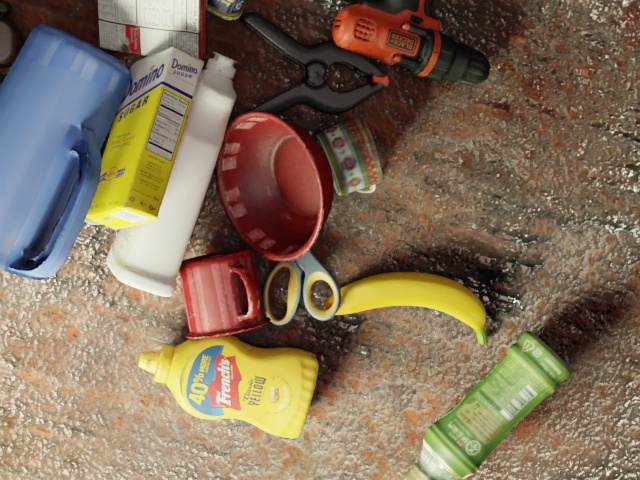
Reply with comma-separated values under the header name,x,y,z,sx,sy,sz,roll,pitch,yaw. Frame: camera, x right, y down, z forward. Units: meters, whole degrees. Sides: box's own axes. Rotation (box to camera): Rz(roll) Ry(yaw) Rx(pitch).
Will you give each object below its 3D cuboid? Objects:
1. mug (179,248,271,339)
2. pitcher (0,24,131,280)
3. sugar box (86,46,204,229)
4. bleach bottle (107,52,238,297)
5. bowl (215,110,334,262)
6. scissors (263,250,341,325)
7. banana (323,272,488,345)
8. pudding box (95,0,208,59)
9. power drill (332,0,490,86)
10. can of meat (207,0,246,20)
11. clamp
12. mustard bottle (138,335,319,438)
name,x,y,z,sx,sy,sz,roll,pitch,yaw
mug,-0.099,0.055,1.132,0.093,0.117,0.081,-13,95,-30
pitcher,-0.282,-0.086,1.077,0.149,0.145,0.243,27,91,-7
sugar box,-0.178,-0.102,1.078,0.048,0.094,0.176,22,72,-35
bleach bottle,-0.144,-0.074,1.112,0.068,0.103,0.251,21,96,-25
bowl,-0.038,-0.061,1.123,0.055,0.162,0.162,-22,103,-42
scissors,-0.008,0.001,1.172,0.096,0.016,0.202,17,96,11
banana,0.106,0.069,1.194,0.197,0.037,0.069,13,96,-8
pudding box,-0.171,-0.233,1.088,0.113,0.039,0.090,8,133,1
power drill,0.118,-0.268,1.132,0.184,0.057,0.188,13,93,-23
can of meat,-0.111,-0.287,1.088,0.102,0.057,0.084,24,137,-9
clamp,-0.013,-0.187,1.144,0.171,0.039,0.120,-6,102,-12
mustard bottle,-0.104,0.151,1.171,0.191,0.058,0.096,14,98,-8
